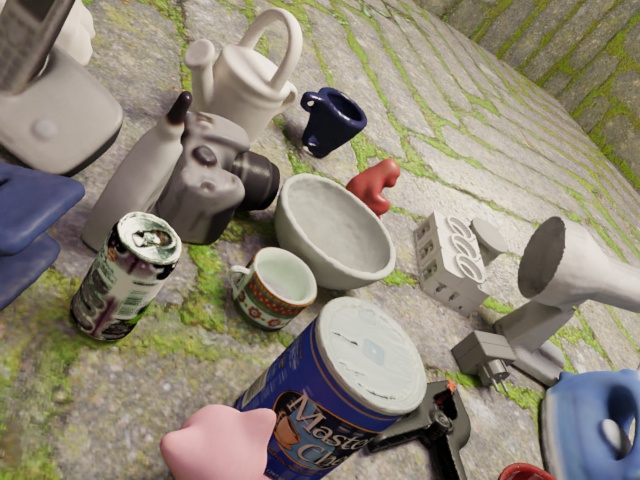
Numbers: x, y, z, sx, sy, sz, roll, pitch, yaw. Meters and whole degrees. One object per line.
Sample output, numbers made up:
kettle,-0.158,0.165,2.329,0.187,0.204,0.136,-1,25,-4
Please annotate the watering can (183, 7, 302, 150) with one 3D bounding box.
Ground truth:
watering can,-0.093,-0.204,0.729,0.101,0.193,0.173,46,32,8

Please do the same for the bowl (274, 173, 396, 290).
bowl,0.006,0.002,0.695,0.168,0.074,0.167,28,34,-20

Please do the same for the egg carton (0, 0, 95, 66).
egg carton,-0.334,-0.250,0.646,0.151,0.069,0.107,18,38,-33

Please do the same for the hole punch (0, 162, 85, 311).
hole punch,-0.249,-0.017,0.428,0.101,0.091,0.108,34,32,-11

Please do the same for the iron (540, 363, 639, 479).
iron,0.366,0.253,0.708,0.119,0.141,0.258,39,31,-3

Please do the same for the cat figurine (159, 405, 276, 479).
cat figurine,-0.055,0.162,0.390,0.128,0.117,0.067,34,32,-11

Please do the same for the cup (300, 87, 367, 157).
cup,0.004,-0.181,0.900,0.118,0.094,0.091,13,41,-38

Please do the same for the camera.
camera,-0.107,-0.073,0.642,0.137,0.100,0.143,15,40,-35

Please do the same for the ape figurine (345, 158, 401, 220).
ape figurine,0.087,-0.085,0.873,0.076,0.092,0.078,30,33,-17

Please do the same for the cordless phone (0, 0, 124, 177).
cordless phone,-0.241,-0.163,0.527,0.147,0.184,0.094,40,31,-1

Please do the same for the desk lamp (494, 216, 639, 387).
desk lamp,0.351,0.091,0.823,0.204,0.213,0.118,33,32,-13

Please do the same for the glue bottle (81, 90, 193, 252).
glue bottle,-0.154,-0.063,0.510,0.037,0.173,0.078,36,32,-7
